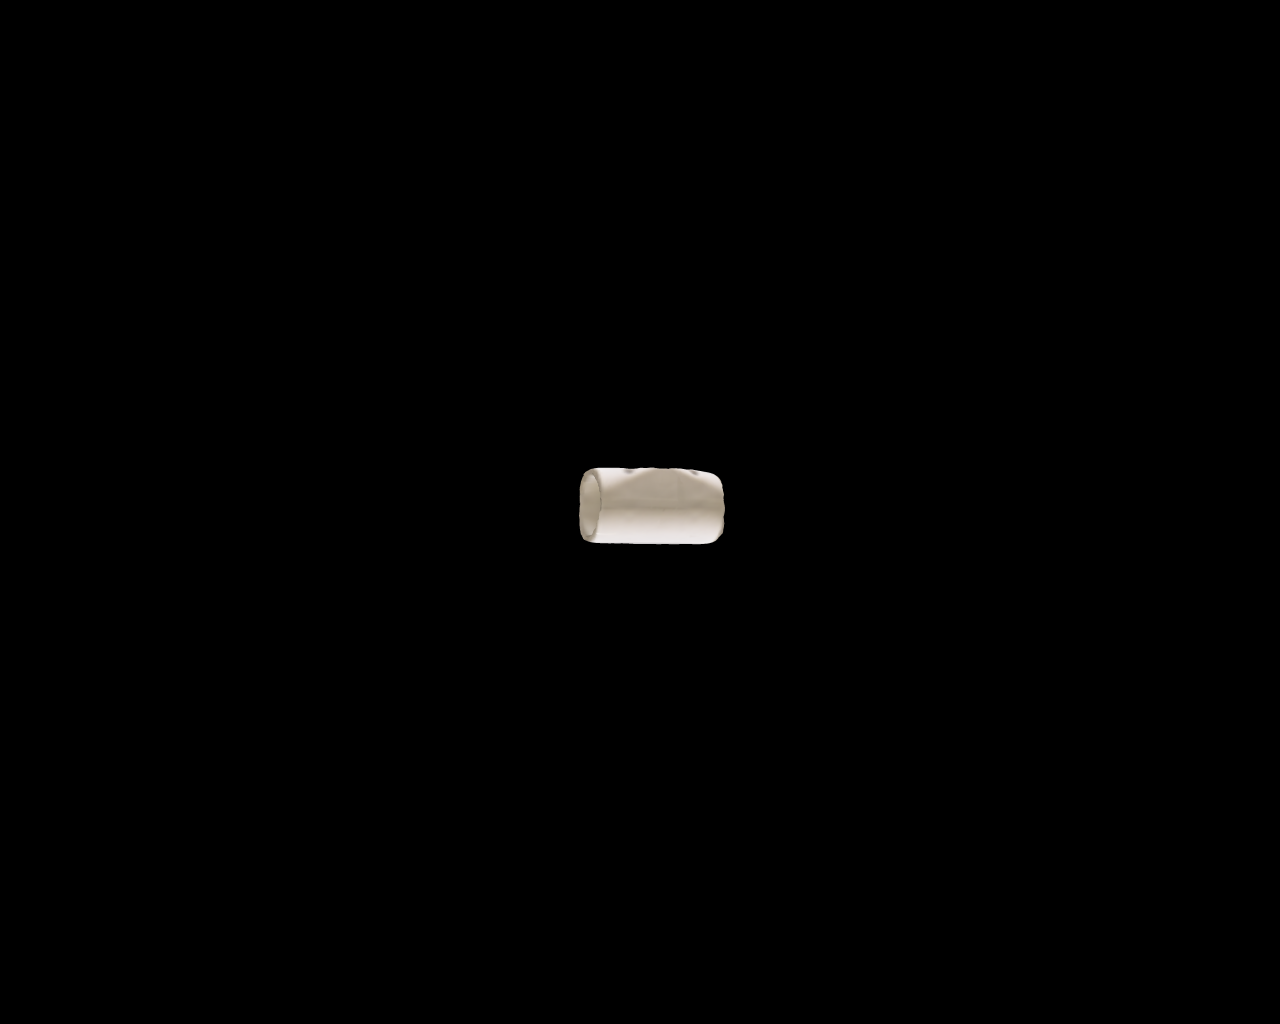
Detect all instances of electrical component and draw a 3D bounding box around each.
[{"bbox_3d":[0.001,-0.003,0.650,0.077,0.044,0.079,1,-3,-20],"label":"electrical component"}]
